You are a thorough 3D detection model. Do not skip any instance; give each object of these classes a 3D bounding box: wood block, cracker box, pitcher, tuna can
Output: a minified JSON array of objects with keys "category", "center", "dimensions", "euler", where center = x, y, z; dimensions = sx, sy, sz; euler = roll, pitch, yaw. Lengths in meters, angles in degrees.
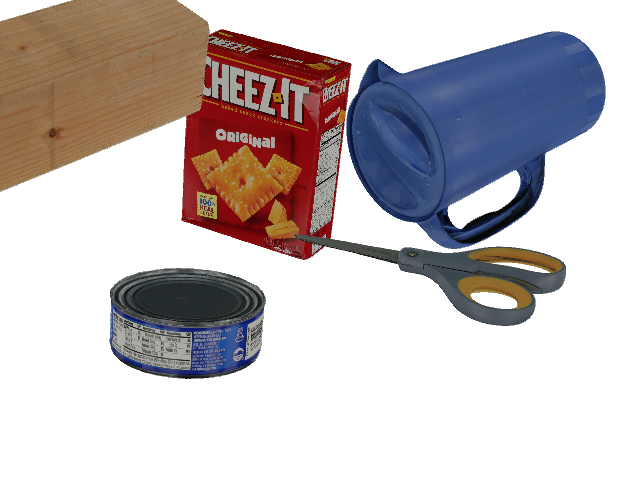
[{"category":"wood block","center":[-0.197,-0.129,0.856],"dimensions":[0.090,0.091,0.205],"euler":[37,46,27]},{"category":"cracker box","center":[-0.064,-0.102,1.155],"dimensions":[0.164,0.214,0.072],"euler":[18,30,22]},{"category":"pitcher","center":[0.158,-0.107,1.010],"dimensions":[0.242,0.149,0.145],"euler":[-24,45,-31]},{"category":"tuna can","center":[-0.074,0.045,0.594],"dimensions":[0.086,0.034,0.086],"euler":[5,17,-2]}]

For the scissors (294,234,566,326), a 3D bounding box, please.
[{"category":"scissors","center":[0.070,0.024,0.752],"dimensions":[0.202,0.016,0.096],"euler":[3,29,12]}]
